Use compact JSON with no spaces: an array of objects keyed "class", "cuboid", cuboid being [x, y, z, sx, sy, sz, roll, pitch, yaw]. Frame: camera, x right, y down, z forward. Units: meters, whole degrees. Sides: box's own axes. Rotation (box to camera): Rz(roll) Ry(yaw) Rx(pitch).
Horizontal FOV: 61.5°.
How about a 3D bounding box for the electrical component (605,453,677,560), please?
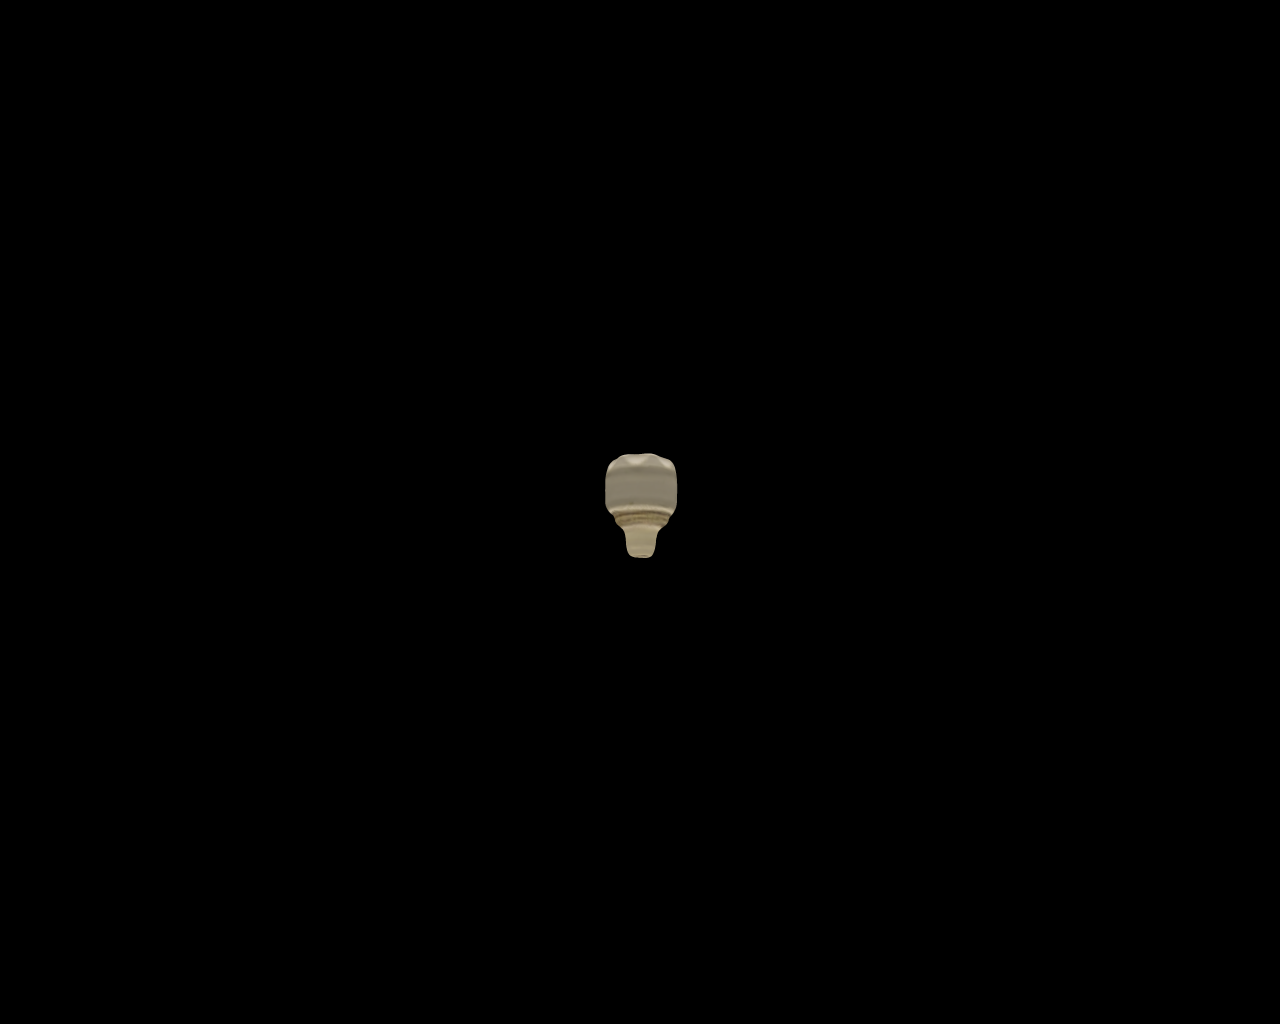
[{"class":"electrical component","cuboid":[0.001,-0.003,0.650,0.043,0.062,0.043,0,-11,0]}]
